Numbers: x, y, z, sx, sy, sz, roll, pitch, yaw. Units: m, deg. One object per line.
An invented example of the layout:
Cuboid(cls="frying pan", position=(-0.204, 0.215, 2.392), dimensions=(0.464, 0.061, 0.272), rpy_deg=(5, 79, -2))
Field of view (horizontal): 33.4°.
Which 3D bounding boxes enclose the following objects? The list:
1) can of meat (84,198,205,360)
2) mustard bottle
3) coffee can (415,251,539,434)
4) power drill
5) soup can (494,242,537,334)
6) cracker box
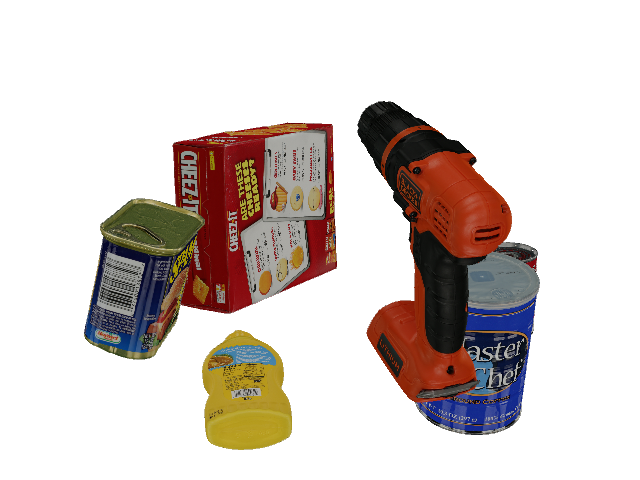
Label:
Cuboid(cls="can of meat", position=(-0.124, 0.026, 0.750), dimensions=(0.057, 0.084, 0.102), rpy_deg=(16, 16, 2))
Cuboid(cls="mustard bottle", position=(-0.090, 0.163, 1.248), dimensions=(0.096, 0.058, 0.191), rpy_deg=(-5, 29, -5))
Cuboid(cls="coffee can", position=(0.143, 0.093, 0.991), dimensions=(0.103, 0.140, 0.103), rpy_deg=(2, 26, -1))
Cuboid(cls="power drill", position=(0.071, 0.008, 0.779), dimensions=(0.057, 0.188, 0.184), rpy_deg=(-11, 33, -16))
Cuboid(cls="soup can", position=(0.222, 0.061, 1.274), dimensions=(0.068, 0.102, 0.068), rpy_deg=(-1, 19, 0))
Cuboid(cls="cracker box", position=(-0.063, -0.031, 1.098), dimensions=(0.072, 0.164, 0.213), rpy_deg=(5, 13, 29))
